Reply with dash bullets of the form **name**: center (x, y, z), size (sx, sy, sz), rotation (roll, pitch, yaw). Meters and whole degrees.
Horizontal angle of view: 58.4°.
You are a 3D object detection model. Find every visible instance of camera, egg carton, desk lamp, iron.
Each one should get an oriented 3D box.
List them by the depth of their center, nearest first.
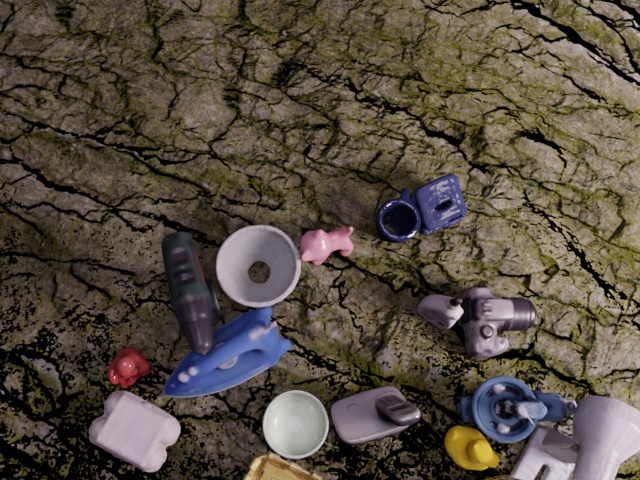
- **egg carton**: center (-0.337, 0.348, 1.048), size (0.150, 0.069, 0.107), rotation (27, 73, 2)
- **desk lamp**: center (0.478, 0.395, 1.051), size (0.118, 0.213, 0.203), rotation (35, 74, 4)
- **iron**: center (-0.183, 0.219, 1.063), size (0.258, 0.141, 0.118), rotation (-30, 79, -13)
- **camera**: center (0.366, 0.165, 1.161), size (0.137, 0.101, 0.143), rotation (1, 74, -6)

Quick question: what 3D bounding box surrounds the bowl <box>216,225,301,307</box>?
- **bowl**: center (-0.123, 0.058, 1.150), size (0.167, 0.074, 0.167), rotation (2, 74, -6)

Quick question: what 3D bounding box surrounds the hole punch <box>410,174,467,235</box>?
- **hole punch**: center (0.256, -0.076, 1.220), size (0.109, 0.091, 0.101), rotation (-25, 78, -12)

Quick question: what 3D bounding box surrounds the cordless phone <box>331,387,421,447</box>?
- **cordless phone**: center (0.102, 0.323, 1.043), size (0.148, 0.185, 0.094), rotation (-17, 77, -10)

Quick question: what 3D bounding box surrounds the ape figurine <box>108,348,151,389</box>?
- **ape figurine**: center (-0.357, 0.237, 1.065), size (0.078, 0.092, 0.076), rotation (2, 74, -5)

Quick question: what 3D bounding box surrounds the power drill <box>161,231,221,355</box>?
- **power drill**: center (-0.232, 0.107, 1.054), size (0.076, 0.208, 0.229), rotation (-17, 77, -10)

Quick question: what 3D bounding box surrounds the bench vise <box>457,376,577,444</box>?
- **bench vise**: center (0.382, 0.301, 1.062), size (0.207, 0.219, 0.121), rotation (-18, 77, -11)

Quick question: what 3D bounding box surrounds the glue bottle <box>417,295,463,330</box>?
- **glue bottle**: center (0.245, 0.133, 1.118), size (0.078, 0.173, 0.037), rotation (38, 74, 5)

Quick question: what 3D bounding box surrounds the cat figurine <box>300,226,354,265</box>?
- **cat figurine**: center (0.011, 0.004, 1.157), size (0.128, 0.117, 0.067), rotation (-22, 78, -11)

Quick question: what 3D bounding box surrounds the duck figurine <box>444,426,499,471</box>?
- **duck figurine**: center (0.294, 0.400, 1.095), size (0.104, 0.086, 0.077), rotation (34, 74, 4)

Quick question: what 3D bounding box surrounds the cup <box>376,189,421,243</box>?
- **cup**: center (0.158, -0.043, 1.198), size (0.091, 0.095, 0.118), rotation (16, 73, -1)
